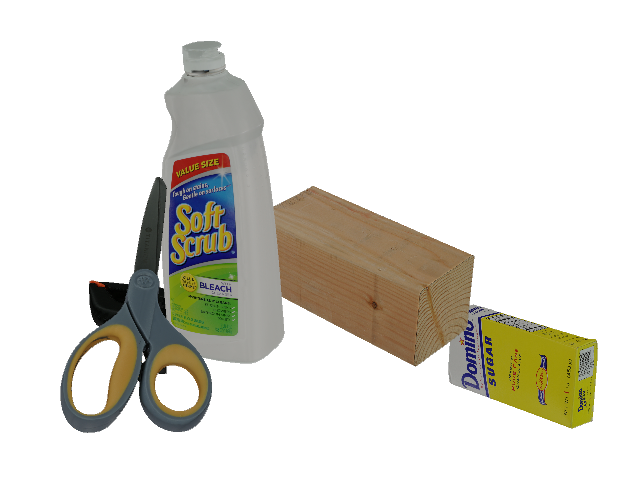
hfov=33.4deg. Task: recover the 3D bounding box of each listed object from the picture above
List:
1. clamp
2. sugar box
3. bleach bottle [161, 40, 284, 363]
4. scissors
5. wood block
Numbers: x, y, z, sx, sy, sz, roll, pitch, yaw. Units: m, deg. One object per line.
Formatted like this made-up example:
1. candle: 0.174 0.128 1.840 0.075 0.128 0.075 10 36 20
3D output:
1. clamp: -0.175 0.082 1.102 0.210 0.036 0.164 13 20 31
2. sugar box: 0.220 0.136 1.184 0.048 0.093 0.177 -9 16 -43
3. bleach bottle: -0.086 -0.030 0.836 0.103 0.251 0.068 8 27 26
4. scissors: -0.095 0.041 0.670 0.096 0.201 0.016 21 -43 1
5. wood block: 0.041 0.031 1.074 0.206 0.091 0.090 26 39 34
